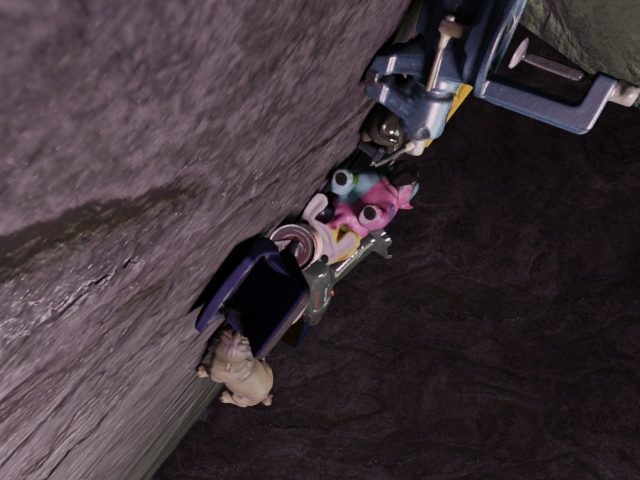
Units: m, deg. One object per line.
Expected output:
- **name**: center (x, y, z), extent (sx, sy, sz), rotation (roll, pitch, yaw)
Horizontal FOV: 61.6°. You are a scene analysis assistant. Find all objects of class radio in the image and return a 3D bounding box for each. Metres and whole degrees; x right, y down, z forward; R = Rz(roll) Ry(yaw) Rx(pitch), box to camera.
- **radio**: center (-0.032, 0.141, 1.258), extent (0.131, 0.073, 0.229), rotation (-50, 167, -42)

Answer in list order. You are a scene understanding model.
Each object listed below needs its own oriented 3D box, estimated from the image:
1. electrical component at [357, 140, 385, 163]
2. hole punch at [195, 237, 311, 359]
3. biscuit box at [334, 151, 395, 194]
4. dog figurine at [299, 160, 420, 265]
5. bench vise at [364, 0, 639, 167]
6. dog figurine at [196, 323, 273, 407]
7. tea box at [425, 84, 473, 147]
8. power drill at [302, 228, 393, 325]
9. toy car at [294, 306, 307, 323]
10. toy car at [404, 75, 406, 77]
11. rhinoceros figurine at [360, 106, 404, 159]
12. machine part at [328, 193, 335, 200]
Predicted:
- **electrical component**: center (0.101, -0.172, 0.892), extent (0.119, 0.048, 0.074), rotation (-48, 174, -45)
- **hole punch**: center (-0.084, 0.057, 0.627), extent (0.142, 0.092, 0.116), rotation (-56, -154, 14)
- **biscuit box**: center (0.107, -0.156, 1.022), extent (0.202, 0.063, 0.059), rotation (-54, 178, 31)
- **dog figurine**: center (0.080, -0.056, 0.915), extent (0.191, 0.108, 0.219), rotation (-48, 166, 29)
- **bench vise**: center (0.169, -0.157, 0.517), extent (0.129, 0.241, 0.223), rotation (-39, 151, -59)
- **dog figurine**: center (-0.137, 0.238, 0.990), extent (0.121, 0.172, 0.190), rotation (-63, -171, -26)
- **tea box**: center (0.227, -0.279, 1.058), extent (0.068, 0.098, 0.169), rotation (-50, 174, -40)
- **power drill**: center (0.036, 0.058, 1.008), extent (0.207, 0.086, 0.231), rotation (-33, 154, -10)
- **toy car**: center (-0.071, 0.088, 0.846), extent (0.109, 0.103, 0.161), rotation (-53, 175, 19)
- **toy car**: center (0.161, -0.246, 0.704), extent (0.202, 0.073, 0.056), rotation (-50, 172, -33)
- **rhinoceros figurine**: center (0.134, -0.211, 0.808), extent (0.190, 0.073, 0.112), rotation (-49, 165, -18)
- **machine part**: center (-0.002, -0.003, 1.028), extent (0.243, 0.079, 0.079), rotation (-55, 176, 19)
